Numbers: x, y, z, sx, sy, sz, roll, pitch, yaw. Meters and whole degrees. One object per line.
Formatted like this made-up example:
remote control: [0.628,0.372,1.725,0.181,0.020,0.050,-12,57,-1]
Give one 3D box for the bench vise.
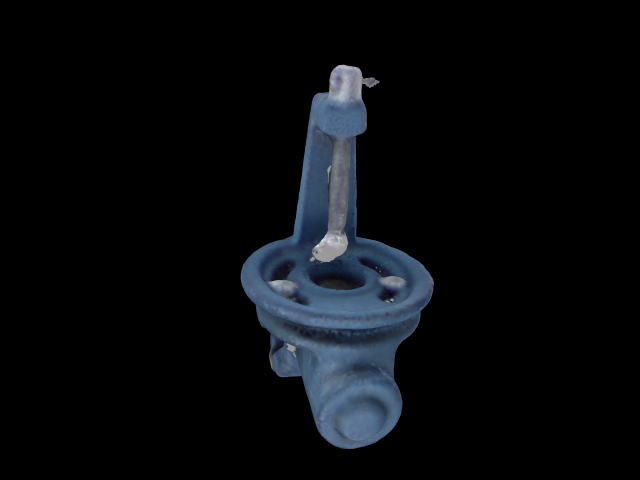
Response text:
bench vise: [-0.007,0.002,0.394,0.122,0.220,0.206,-4,8,-29]
